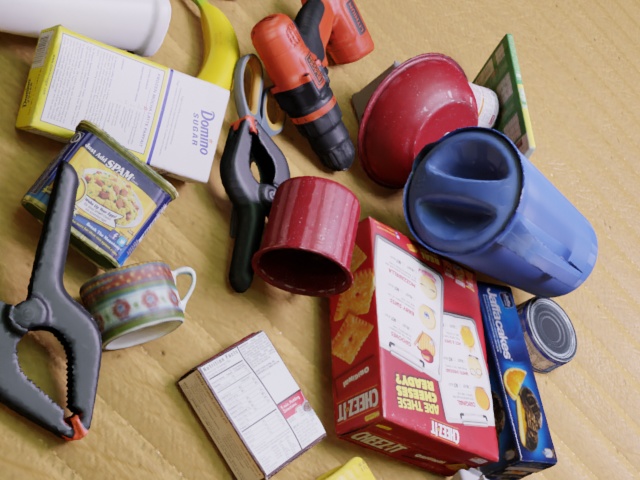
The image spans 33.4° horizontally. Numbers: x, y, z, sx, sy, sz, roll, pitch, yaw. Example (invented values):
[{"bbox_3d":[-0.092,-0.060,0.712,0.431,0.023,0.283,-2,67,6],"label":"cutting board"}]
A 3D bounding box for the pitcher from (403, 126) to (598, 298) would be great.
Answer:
[{"bbox_3d":[0.207,-0.010,1.122,0.242,0.145,0.149,26,60,-51],"label":"pitcher"}]

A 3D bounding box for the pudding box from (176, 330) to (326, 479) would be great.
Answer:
[{"bbox_3d":[-0.057,0.144,0.915,0.089,0.039,0.113,-26,80,-48],"label":"pudding box"}]

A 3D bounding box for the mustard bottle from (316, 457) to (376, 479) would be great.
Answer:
[{"bbox_3d":[0.048,0.286,0.899,0.096,0.058,0.191,-23,79,-53],"label":"mustard bottle"}]

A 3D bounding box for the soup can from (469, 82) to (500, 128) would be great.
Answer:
[{"bbox_3d":[0.162,-0.168,1.304,0.102,0.069,0.068,16,54,-36],"label":"soup can"}]

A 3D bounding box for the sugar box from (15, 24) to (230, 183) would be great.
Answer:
[{"bbox_3d":[-0.173,-0.118,0.956,0.175,0.048,0.093,18,83,-36],"label":"sugar box"}]

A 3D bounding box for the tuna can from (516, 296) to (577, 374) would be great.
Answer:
[{"bbox_3d":[0.256,0.108,1.229,0.086,0.034,0.086,22,51,-30],"label":"tuna can"}]

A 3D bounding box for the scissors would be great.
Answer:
[{"bbox_3d":[-0.063,-0.089,1.080,0.096,0.016,0.202,23,62,-57],"label":"scissors"}]

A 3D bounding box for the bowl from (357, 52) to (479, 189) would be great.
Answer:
[{"bbox_3d":[0.120,-0.119,1.162,0.161,0.162,0.055,3,25,-41],"label":"bowl"}]

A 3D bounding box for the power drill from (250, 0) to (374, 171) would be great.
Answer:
[{"bbox_3d":[0.005,-0.189,1.162,0.184,0.057,0.187,62,30,-27],"label":"power drill"}]

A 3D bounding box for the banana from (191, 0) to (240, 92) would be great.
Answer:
[{"bbox_3d":[-0.117,-0.172,1.079,0.069,0.037,0.197,15,50,-12],"label":"banana"}]

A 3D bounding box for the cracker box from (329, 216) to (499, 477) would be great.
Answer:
[{"bbox_3d":[0.087,0.106,1.040,0.164,0.072,0.213,26,48,-36],"label":"cracker box"}]

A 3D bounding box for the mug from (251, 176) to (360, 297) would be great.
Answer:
[{"bbox_3d":[-0.006,0.001,0.982,0.117,0.093,0.081,68,29,-57],"label":"mug"}]

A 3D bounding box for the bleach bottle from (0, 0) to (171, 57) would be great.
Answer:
[{"bbox_3d":[-0.264,-0.217,0.940,0.250,0.068,0.103,-4,48,-39],"label":"bleach bottle"}]

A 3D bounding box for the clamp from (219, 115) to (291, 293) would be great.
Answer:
[{"bbox_3d":[-0.047,-0.033,1.029,0.120,0.039,0.171,4,77,-50],"label":"clamp"}]

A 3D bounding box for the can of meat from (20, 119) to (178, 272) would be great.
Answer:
[{"bbox_3d":[-0.184,-0.034,0.885,0.102,0.058,0.084,39,71,-14],"label":"can of meat"}]

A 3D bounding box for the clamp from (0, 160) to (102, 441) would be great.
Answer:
[{"bbox_3d":[-0.233,0.056,0.798,0.164,0.036,0.210,-17,86,-25],"label":"clamp"}]
